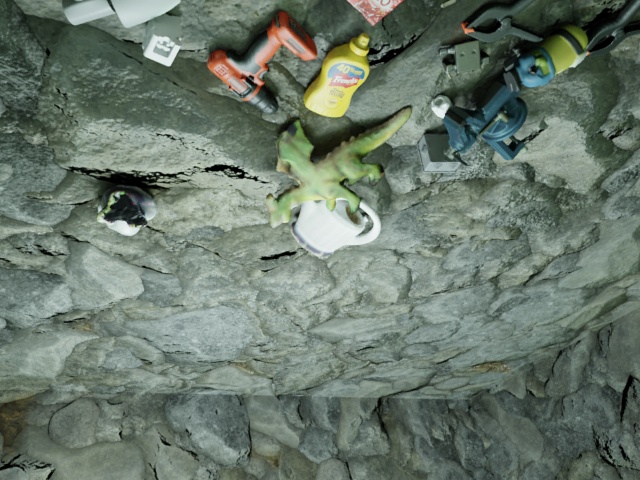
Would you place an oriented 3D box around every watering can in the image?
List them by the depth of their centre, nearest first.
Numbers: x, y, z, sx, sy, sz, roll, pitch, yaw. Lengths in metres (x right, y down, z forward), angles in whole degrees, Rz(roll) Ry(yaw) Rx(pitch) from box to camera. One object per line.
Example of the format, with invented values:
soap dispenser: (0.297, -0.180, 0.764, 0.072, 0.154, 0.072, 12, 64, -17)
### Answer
watering can: (0.004, -0.071, 1.402, 0.344, 0.106, 0.221, 32, 126, -28)

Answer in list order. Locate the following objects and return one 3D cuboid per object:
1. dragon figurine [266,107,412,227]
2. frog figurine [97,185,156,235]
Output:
dragon figurine: (0.014, -0.191, 1.211, 0.241, 0.124, 0.407, 28, 104, -25)
frog figurine: (-0.479, -0.074, 1.288, 0.138, 0.122, 0.159, -13, -178, -11)
